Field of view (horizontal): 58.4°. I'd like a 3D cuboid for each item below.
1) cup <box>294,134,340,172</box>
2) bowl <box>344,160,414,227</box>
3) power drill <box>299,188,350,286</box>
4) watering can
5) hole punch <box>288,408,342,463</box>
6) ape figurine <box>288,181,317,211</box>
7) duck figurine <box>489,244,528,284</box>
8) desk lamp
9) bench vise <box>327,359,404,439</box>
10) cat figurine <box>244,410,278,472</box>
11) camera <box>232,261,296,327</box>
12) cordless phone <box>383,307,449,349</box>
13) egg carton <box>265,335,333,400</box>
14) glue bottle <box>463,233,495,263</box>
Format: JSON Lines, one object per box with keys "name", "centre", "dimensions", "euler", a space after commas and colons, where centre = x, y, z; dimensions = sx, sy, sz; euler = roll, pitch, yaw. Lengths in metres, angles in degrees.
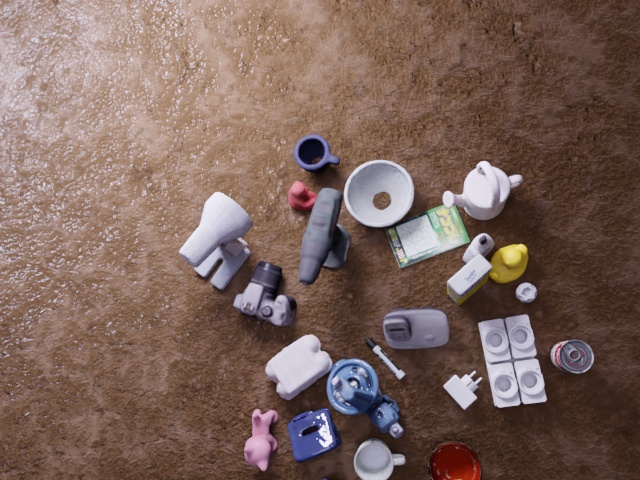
{"name": "cup", "centre": [0.001, -0.202, 1.427], "dimensions": [0.117, 0.095, 0.092], "euler": [19, 83, 14]}
{"name": "bowl", "centre": [0.146, -0.105, 1.389], "dimensions": [0.167, 0.075, 0.167], "euler": [-2, 78, 11]}
{"name": "power drill", "centre": [0.012, 0.005, 1.324], "dimensions": [0.075, 0.208, 0.230], "euler": [9, 81, 13]}
{"name": "watering can", "centre": [0.367, -0.110, 1.284], "dimensions": [0.173, 0.194, 0.101], "euler": [-39, 74, 2]}
{"name": "hole punch", "centre": [-0.018, 0.443, 1.304], "dimensions": [0.108, 0.091, 0.101], "euler": [-24, 75, 6]}
{"name": "ape figurine", "centre": [-0.048, -0.114, 1.421], "dimensions": [0.076, 0.092, 0.078], "euler": [-20, 76, 7]}
{"name": "duck figurine", "centre": [0.429, 0.050, 1.296], "dimensions": [0.104, 0.086, 0.077], "euler": [-44, 74, 0]}
{"name": "desk lamp", "centre": [-0.242, 0.005, 1.372], "dimensions": [0.117, 0.214, 0.203], "euler": [34, 87, 16]}
{"name": "bench vise", "centre": [0.100, 0.335, 1.235], "dimensions": [0.207, 0.220, 0.121], "euler": [25, 85, 15]}
{"name": "cat figurine", "centre": [-0.141, 0.458, 1.311], "dimensions": [0.067, 0.118, 0.128], "euler": [-5, 78, 11]}
{"name": "camera", "centre": [-0.127, 0.126, 1.384], "dimensions": [0.143, 0.101, 0.137], "euler": [16, 82, 14]}
{"name": "cordless phone", "centre": [0.209, 0.191, 1.260], "dimensions": [0.147, 0.185, 0.094], "euler": [-8, 77, 10]}
{"name": "egg carton", "centre": [-0.051, 0.298, 1.351], "dimensions": [0.150, 0.069, 0.107], "euler": [-38, 74, 2]}
{"name": "glue bottle", "centre": [0.356, 0.014, 1.272], "dimensions": [0.078, 0.173, 0.037], "euler": [-46, 74, 0]}
